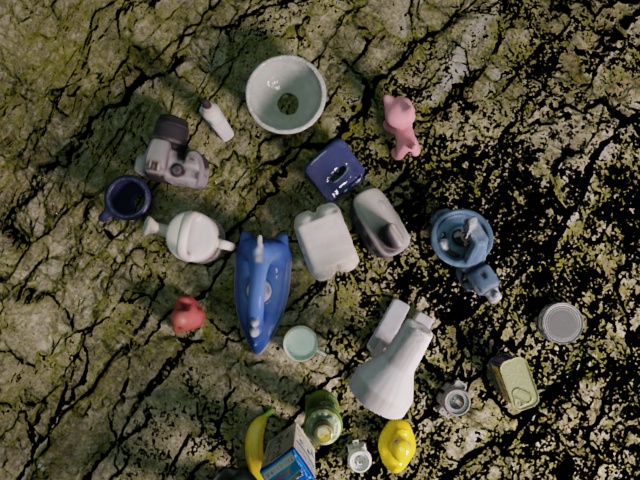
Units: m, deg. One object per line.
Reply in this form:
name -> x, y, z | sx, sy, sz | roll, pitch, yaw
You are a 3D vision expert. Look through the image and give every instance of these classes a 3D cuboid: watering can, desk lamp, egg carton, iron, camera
watering can -> -0.256, -0.006, 1.118 | 0.173, 0.194, 0.101 | -8, 86, -1
desk lamp -> 0.144, 0.222, 1.100 | 0.118, 0.213, 0.203 | 29, 86, 1
egg carton -> 0.011, 0.004, 1.185 | 0.107, 0.069, 0.150 | -22, 87, -2
iron -> -0.121, 0.109, 1.139 | 0.118, 0.141, 0.258 | 3, 86, 0
camera -> -0.300, -0.184, 1.176 | 0.143, 0.101, 0.137 | 11, 86, 0

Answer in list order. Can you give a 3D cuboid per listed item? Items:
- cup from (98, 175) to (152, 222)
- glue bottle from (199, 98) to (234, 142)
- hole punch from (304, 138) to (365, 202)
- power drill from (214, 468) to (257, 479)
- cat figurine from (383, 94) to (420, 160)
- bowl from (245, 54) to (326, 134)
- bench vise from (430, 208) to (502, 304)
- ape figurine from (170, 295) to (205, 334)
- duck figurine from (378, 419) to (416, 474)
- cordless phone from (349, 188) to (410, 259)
cup -> -0.390, -0.072, 1.170 | 0.118, 0.095, 0.091 | -40, 87, -3
glue bottle -> -0.214, -0.251, 1.146 | 0.037, 0.173, 0.078 | -39, 87, -3
hole punch -> 0.033, -0.143, 1.184 | 0.109, 0.091, 0.101 | -42, 88, -3
power drill -> -0.199, 0.520, 1.077 | 0.075, 0.208, 0.230 | 42, 87, 2
cat figurine -> 0.171, -0.238, 1.179 | 0.067, 0.117, 0.128 | -19, 87, -2
bowl -> -0.070, -0.295, 1.201 | 0.167, 0.074, 0.167 | 0, 86, -1
bench vise -> 0.307, 0.019, 1.113 | 0.207, 0.219, 0.121 | 43, 87, 2
ape figurine -> -0.276, 0.155, 1.159 | 0.076, 0.092, 0.078 | 30, 86, 1
duck figurine -> 0.159, 0.421, 1.151 | 0.077, 0.086, 0.105 | 9, 86, 0
cordless phone -> 0.123, -0.038, 1.131 | 0.094, 0.185, 0.147 | -34, 87, -3
